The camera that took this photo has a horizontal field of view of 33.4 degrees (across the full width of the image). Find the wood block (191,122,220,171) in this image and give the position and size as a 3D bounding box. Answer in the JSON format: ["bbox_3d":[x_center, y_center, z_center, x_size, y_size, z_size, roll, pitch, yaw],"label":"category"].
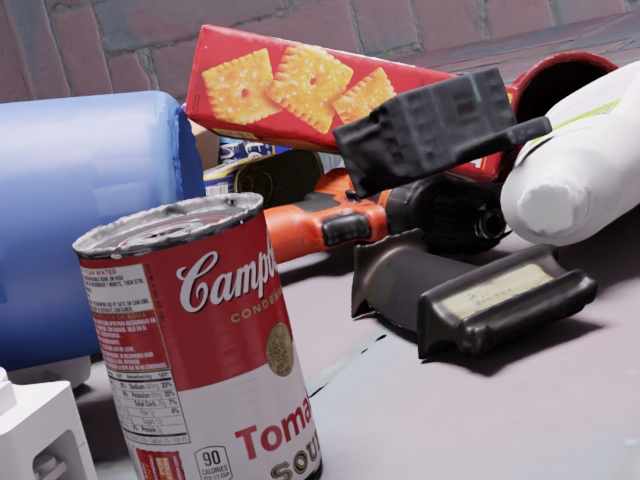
[{"bbox_3d":[-0.159,-0.049,0.900,0.090,0.091,0.206,11,17,10],"label":"wood block"}]

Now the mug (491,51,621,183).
[{"bbox_3d":[0.170,-0.083,0.791,0.117,0.093,0.081,-42,5,5],"label":"mug"}]

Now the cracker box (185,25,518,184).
[{"bbox_3d":[0.020,-0.092,0.777,0.213,0.072,0.164,12,3,1],"label":"cracker box"}]

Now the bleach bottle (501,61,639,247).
[{"bbox_3d":[0.151,-0.044,0.606,0.103,0.068,0.250,-30,2,30],"label":"bleach bottle"}]

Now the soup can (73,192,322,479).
[{"bbox_3d":[-0.042,0.041,0.382,0.068,0.102,0.068,-12,12,2],"label":"soup can"}]

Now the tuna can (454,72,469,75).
[{"bbox_3d":[0.113,-0.096,0.888,0.086,0.086,0.034,-16,11,-14],"label":"tuna can"}]

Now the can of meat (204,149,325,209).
[{"bbox_3d":[-0.058,-0.038,0.875,0.084,0.057,0.101,-5,14,42],"label":"can of meat"}]

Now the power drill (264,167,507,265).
[{"bbox_3d":[-0.004,0.001,0.646,0.187,0.057,0.185,-17,12,-25],"label":"power drill"}]

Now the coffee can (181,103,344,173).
[{"bbox_3d":[-0.056,-0.095,1.023,0.140,0.103,0.102,-7,13,27],"label":"coffee can"}]

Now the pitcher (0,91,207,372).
[{"bbox_3d":[-0.172,0.008,0.459,0.243,0.149,0.145,-8,-28,1],"label":"pitcher"}]
